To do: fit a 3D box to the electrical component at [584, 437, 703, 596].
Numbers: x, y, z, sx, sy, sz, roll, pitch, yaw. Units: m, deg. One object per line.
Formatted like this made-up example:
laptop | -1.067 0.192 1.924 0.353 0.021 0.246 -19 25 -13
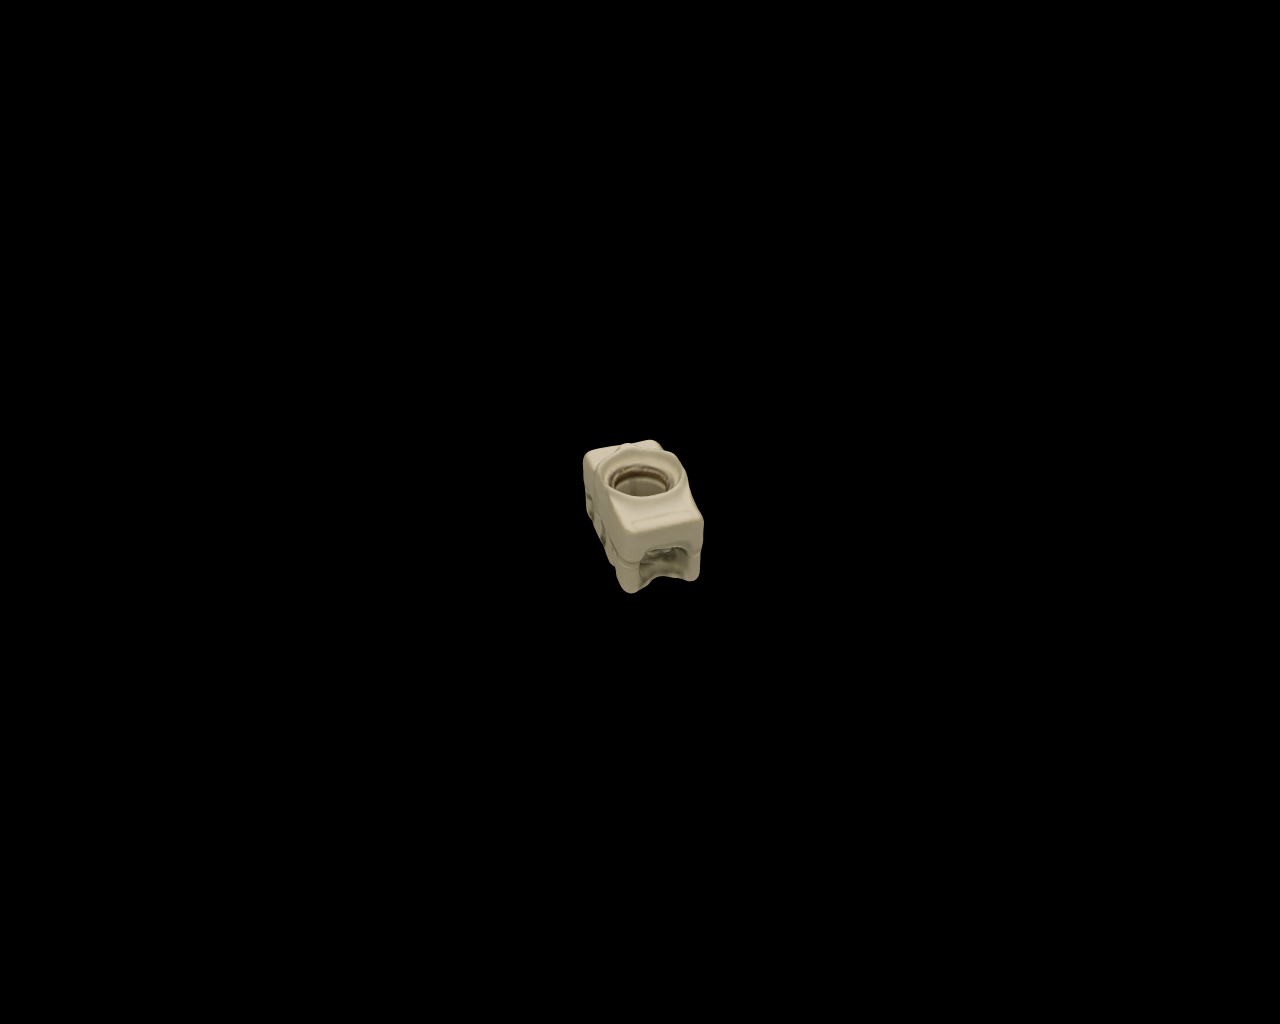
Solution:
electrical component | 0.001 -0.003 0.650 0.050 0.055 0.090 -11 39 -14
